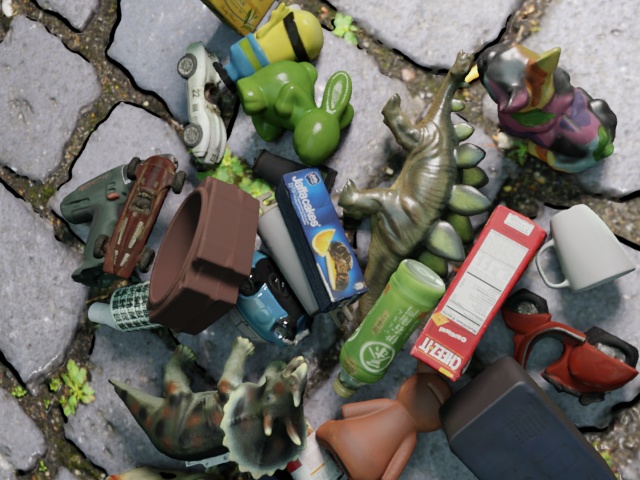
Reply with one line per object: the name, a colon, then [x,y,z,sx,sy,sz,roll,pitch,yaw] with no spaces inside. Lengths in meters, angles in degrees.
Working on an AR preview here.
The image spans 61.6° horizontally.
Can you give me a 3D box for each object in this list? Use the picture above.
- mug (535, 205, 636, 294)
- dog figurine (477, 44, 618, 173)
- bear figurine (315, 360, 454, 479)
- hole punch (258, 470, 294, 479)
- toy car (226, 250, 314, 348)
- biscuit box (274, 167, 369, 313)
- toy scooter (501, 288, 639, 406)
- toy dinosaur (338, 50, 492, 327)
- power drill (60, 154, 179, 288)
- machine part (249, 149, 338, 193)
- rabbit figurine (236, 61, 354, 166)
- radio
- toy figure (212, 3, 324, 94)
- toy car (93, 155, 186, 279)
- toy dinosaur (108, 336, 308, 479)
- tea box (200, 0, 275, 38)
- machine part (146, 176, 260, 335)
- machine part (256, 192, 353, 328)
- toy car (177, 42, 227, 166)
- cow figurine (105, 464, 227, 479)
mug: [0.345,0.014,0.725,0.110,0.080,0.107,-24,70,18]
dog figurine: [0.285,-0.166,0.672,0.192,0.219,0.108,45,110,14]
bear figurine: [0.104,0.259,0.764,0.196,0.132,0.120,-31,73,-20]
hole punch: [-0.074,0.374,0.799,0.116,0.142,0.092,9,68,11]
toy car: [-0.090,0.102,0.833,0.103,0.109,0.161,-36,86,25]
biscuit box: [-0.002,-0.002,0.768,0.059,0.062,0.202,-16,73,-21]
toy scooter: [0.317,0.161,0.722,0.184,0.075,0.135,29,94,19]
toy dinosaur: [0.127,-0.036,0.774,0.199,0.105,0.471,26,105,11]
power drill: [-0.339,-0.031,0.899,0.232,0.086,0.207,-13,71,19]
machine part: [-0.044,-0.102,0.860,0.139,0.039,0.084,22,101,14]
rabbit figurine: [-0.020,-0.184,0.819,0.159,0.121,0.170,-29,63,-9]
radio: [0.269,0.274,0.691,0.131,0.073,0.229,-41,99,12]
toy figure: [-0.079,-0.297,0.859,0.180,0.082,0.089,-34,97,5]
toy car: [-0.278,-0.040,0.829,0.089,0.053,0.202,20,71,-6]
toy dinosaur: [-0.171,0.256,0.792,0.405,0.192,0.131,-17,126,20]
tea box: [-0.143,-0.400,0.835,0.068,0.169,0.098,39,99,16]
machine part: [-0.178,0.023,0.796,0.201,0.087,0.201,-36,39,43]
machine part: [-0.029,0.028,0.826,0.079,0.079,0.243,-36,79,11]
toy car: [-0.191,-0.223,0.888,0.056,0.073,0.201,-7,85,16]
cow figurine: [-0.232,0.402,0.854,0.195,0.127,0.085,-9,84,29]
